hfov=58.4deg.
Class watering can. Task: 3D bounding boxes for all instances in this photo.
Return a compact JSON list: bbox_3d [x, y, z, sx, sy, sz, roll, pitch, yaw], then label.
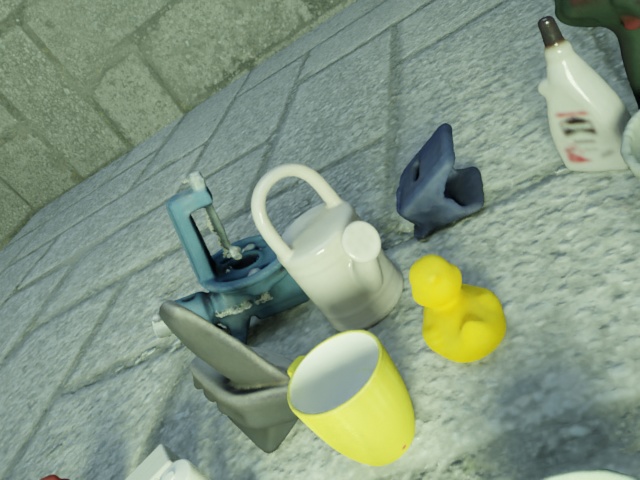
[{"bbox_3d":[0.007,0.001,0.614,0.172,0.194,0.101,-11,37,42],"label":"watering can"}]

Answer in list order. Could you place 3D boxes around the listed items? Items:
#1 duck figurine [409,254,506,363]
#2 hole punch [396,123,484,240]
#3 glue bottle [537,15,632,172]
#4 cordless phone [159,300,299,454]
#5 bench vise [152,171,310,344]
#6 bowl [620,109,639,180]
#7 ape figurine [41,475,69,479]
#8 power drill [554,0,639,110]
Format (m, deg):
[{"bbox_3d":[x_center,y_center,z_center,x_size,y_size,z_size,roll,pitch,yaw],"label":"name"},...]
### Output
[{"bbox_3d":[0.115,0.054,0.517,0.077,0.086,0.104,-36,26,4],"label":"duck figurine"},{"bbox_3d":[0.134,-0.072,0.690,0.101,0.091,0.108,-25,29,25],"label":"hole punch"},{"bbox_3d":[0.251,-0.142,0.563,0.077,0.173,0.037,4,48,53],"label":"glue bottle"},{"bbox_3d":[-0.096,0.112,0.574,0.094,0.185,0.147,-49,28,-21],"label":"cordless phone"},{"bbox_3d":[-0.129,0.039,0.693,0.207,0.220,0.121,-44,27,-12],"label":"bench vise"},{"bbox_3d":[0.338,-0.074,0.456,0.167,0.075,0.167,-29,27,17],"label":"bowl"},{"bbox_3d":[-0.270,0.286,0.615,0.077,0.092,0.076,-23,30,28],"label":"ape figurine"},{"bbox_3d":[0.307,-0.177,0.509,0.075,0.209,0.229,-36,26,4],"label":"power drill"}]
